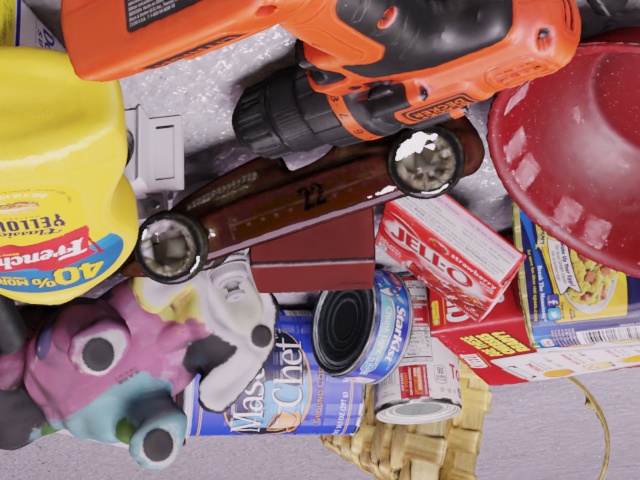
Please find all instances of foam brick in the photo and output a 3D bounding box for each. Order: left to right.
[{"bbox_3d":[-0.004,0.001,0.677,0.078,0.051,0.053,-3,158,0],"label":"foam brick"}]

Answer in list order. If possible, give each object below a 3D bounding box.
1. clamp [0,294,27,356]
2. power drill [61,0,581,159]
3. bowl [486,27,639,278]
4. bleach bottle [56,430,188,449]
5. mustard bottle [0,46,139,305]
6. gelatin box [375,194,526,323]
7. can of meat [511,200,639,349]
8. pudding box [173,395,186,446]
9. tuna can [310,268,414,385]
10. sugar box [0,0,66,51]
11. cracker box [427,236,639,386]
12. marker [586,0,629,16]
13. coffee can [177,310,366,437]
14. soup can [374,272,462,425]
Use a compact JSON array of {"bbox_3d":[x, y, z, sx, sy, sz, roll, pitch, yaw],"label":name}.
[{"bbox_3d":[-0.229,-0.001,0.599,0.164,0.036,0.210,6,140,-26],"label":"clamp"},{"bbox_3d":[-0.010,-0.082,0.441,0.185,0.057,0.187,-17,167,36],"label":"power drill"},{"bbox_3d":[0.166,-0.049,0.521,0.162,0.055,0.162,24,150,15],"label":"bowl"},{"bbox_3d":[-0.243,0.140,0.970,0.250,0.068,0.103,19,149,-37],"label":"bleach bottle"},{"bbox_3d":[-0.135,-0.015,0.504,0.096,0.058,0.192,-7,157,-9],"label":"mustard bottle"},{"bbox_3d":[0.078,0.006,0.663,0.089,0.030,0.073,38,161,11],"label":"gelatin box"},{"bbox_3d":[0.168,0.016,0.668,0.084,0.102,0.057,-8,161,18],"label":"can of meat"},{"bbox_3d":[-0.141,0.117,0.888,0.039,0.090,0.113,-6,157,9],"label":"pudding box"},{"bbox_3d":[0.029,0.061,0.780,0.033,0.086,0.086,15,152,-31],"label":"tuna can"},{"bbox_3d":[-0.179,-0.091,0.446,0.093,0.048,0.176,-9,155,12],"label":"sugar box"},{"bbox_3d":[0.202,0.043,0.775,0.214,0.072,0.164,-11,155,21],"label":"cracker box"},{"bbox_3d":[0.097,-0.124,0.433,0.020,0.020,0.120,-18,153,33],"label":"marker"},{"bbox_3d":[-0.042,0.106,0.856,0.140,0.103,0.103,2,157,-10],"label":"coffee can"},{"bbox_3d":[0.071,0.083,0.815,0.068,0.102,0.068,-3,157,-1],"label":"soup can"}]
